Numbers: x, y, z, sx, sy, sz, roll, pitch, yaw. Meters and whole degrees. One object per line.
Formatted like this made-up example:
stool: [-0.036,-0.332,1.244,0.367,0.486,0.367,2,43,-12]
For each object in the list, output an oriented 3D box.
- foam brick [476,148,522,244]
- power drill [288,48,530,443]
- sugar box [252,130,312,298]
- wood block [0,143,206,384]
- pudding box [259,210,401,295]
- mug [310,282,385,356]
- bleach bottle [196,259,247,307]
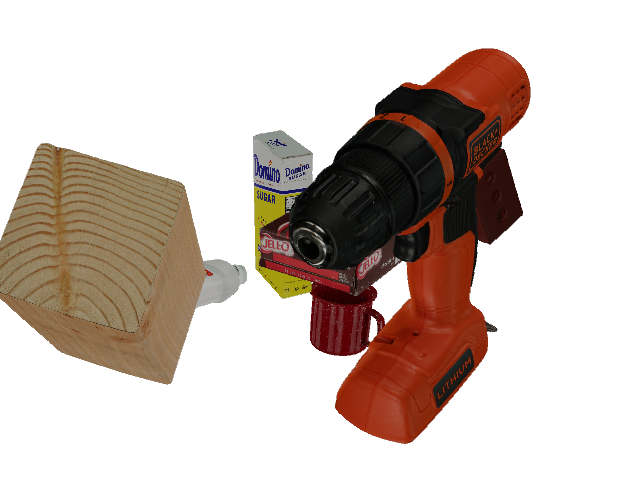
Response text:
foam brick: [0.147,-0.047,1.001,0.053,0.078,0.051,-40,36,-22]
power drill: [0.046,0.013,0.548,0.057,0.188,0.184,24,43,27]
sugar box: [-0.045,-0.031,1.251,0.048,0.176,0.093,-13,26,-21]
wood block: [-0.133,0.025,0.684,0.090,0.091,0.206,17,-15,2]
pudding box: [0.017,-0.002,0.853,0.090,0.039,0.113,17,26,26]
mug: [0.038,0.108,1.455,0.117,0.081,0.093,18,26,30]
bleach bottle: [-0.209,0.062,1.459,0.250,0.068,0.103,-10,26,-44]
